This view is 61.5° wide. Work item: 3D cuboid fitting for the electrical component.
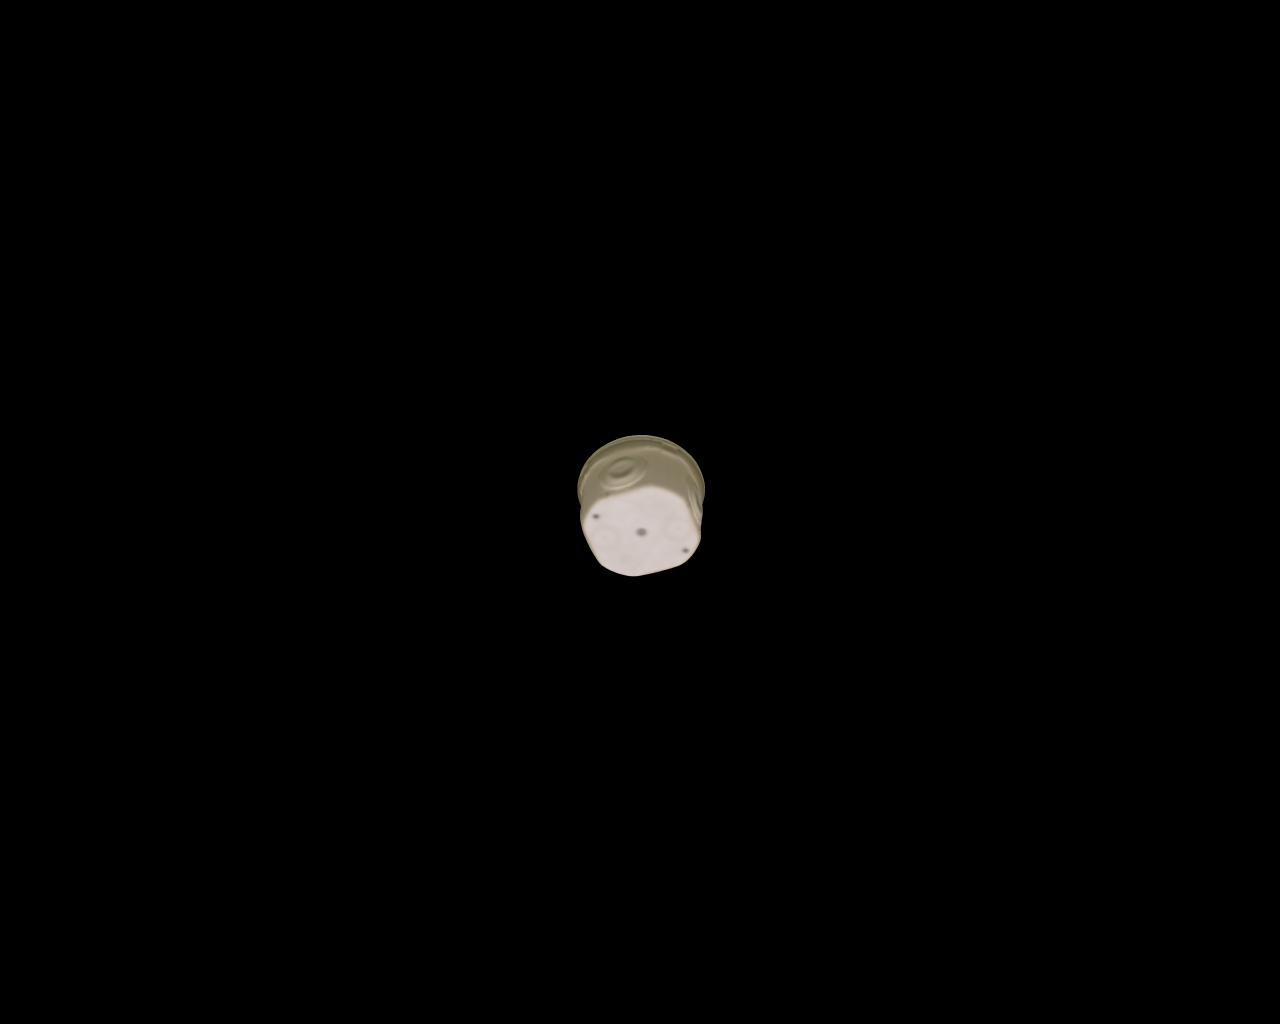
[{"bbox_3d":[0.001,-0.003,0.650,0.080,0.080,0.051,0,37,0],"label":"electrical component"}]
